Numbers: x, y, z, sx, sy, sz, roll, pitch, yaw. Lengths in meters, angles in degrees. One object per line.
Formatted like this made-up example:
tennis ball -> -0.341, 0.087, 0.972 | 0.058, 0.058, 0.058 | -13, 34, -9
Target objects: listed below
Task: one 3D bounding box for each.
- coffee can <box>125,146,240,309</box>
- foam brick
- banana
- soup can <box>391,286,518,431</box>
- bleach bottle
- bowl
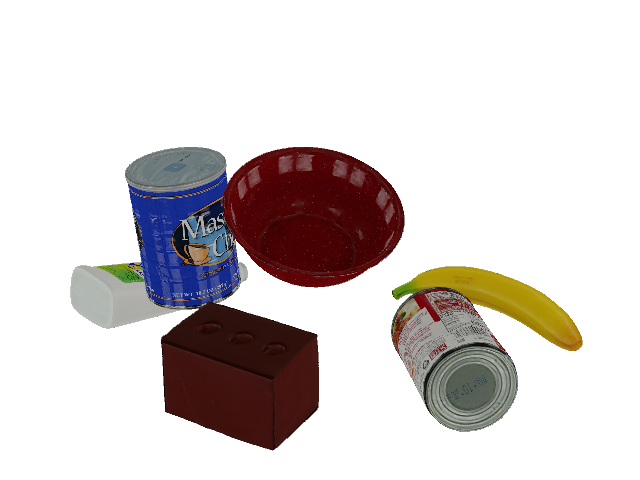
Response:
coffee can -> -0.141, -0.014, 1.111 | 0.103, 0.140, 0.103 | -4, 27, 2
foam brick -> -0.046, 0.077, 0.619 | 0.078, 0.051, 0.052 | 14, 28, 24
banana -> 0.175, 0.063, 1.077 | 0.198, 0.069, 0.037 | 14, -37, 26
soup can -> 0.095, 0.083, 0.764 | 0.068, 0.068, 0.102 | 0, 20, -9
bleach bottle -> -0.208, 0.059, 1.462 | 0.250, 0.068, 0.103 | -10, 26, -44
bowl -> -0.009, -0.011, 0.955 | 0.162, 0.162, 0.055 | 0, -44, -10
